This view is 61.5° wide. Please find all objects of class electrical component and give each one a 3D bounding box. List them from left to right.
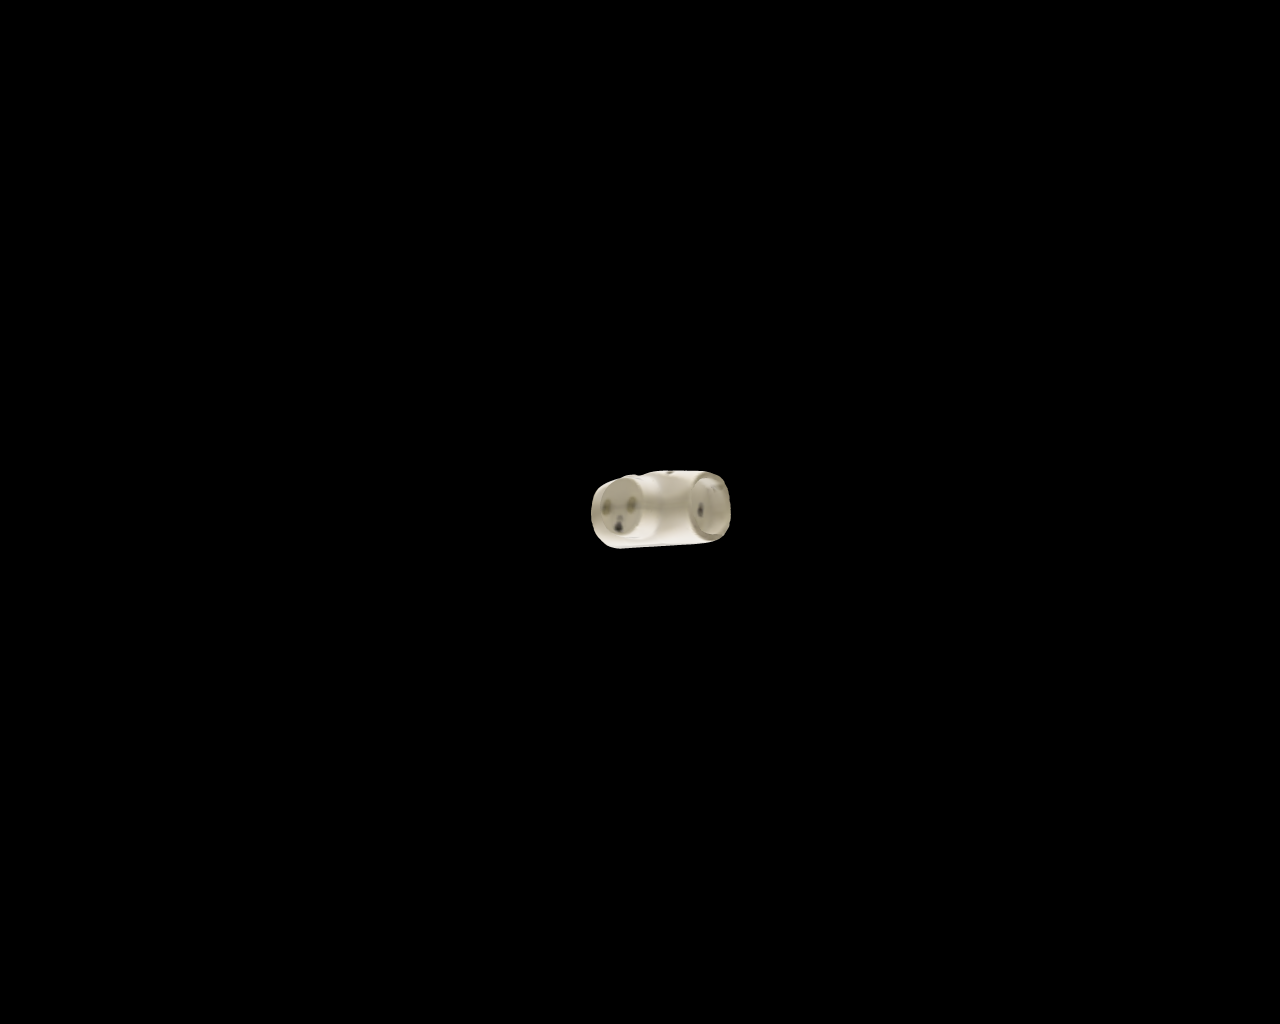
[{"bbox_3d":[0.001,-0.003,0.650,0.077,0.043,0.079,-5,-8,40],"label":"electrical component"}]
